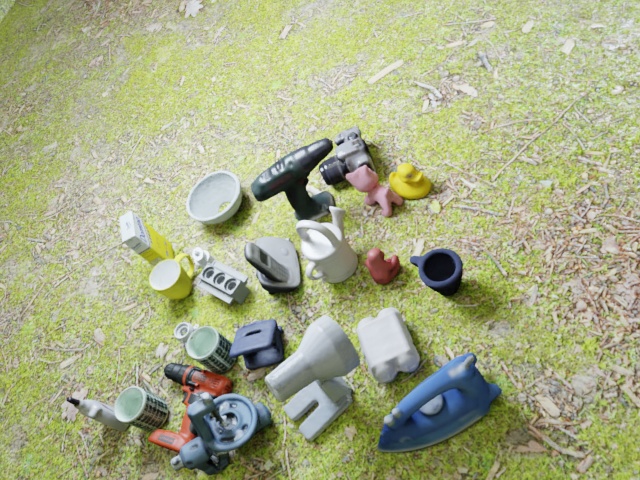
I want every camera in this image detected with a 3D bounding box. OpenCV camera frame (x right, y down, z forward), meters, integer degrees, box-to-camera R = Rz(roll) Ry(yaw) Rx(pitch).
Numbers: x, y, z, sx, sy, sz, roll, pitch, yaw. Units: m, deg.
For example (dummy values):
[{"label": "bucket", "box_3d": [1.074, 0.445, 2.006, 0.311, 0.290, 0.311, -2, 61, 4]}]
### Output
[{"label": "camera", "box_3d": [0.061, -0.211, 1.476, 0.136, 0.101, 0.143, -24, 52, 9]}]

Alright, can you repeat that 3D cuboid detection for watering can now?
[{"label": "watering can", "box_3d": [0.010, 0.004, 1.298, 0.100, 0.195, 0.173, -7, 56, 20]}]

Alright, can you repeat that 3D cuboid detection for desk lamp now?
[{"label": "desk lamp", "box_3d": [-0.007, 0.270, 1.120, 0.203, 0.214, 0.117, -44, 52, -7]}]

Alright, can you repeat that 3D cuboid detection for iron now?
[{"label": "iron", "box_3d": [0.197, 0.302, 1.052, 0.258, 0.142, 0.118, -35, 51, 0]}]

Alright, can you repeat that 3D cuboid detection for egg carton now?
[{"label": "egg carton", "box_3d": [0.138, 0.216, 1.181, 0.107, 0.070, 0.150, -27, 52, 6]}]

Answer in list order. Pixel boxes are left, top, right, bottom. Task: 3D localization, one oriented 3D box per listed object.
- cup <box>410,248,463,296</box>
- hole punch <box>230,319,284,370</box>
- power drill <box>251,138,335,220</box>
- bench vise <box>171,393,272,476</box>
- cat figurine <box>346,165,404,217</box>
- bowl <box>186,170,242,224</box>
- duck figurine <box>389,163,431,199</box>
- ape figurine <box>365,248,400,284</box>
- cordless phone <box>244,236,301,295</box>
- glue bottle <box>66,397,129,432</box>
[{"label": "cup", "box_3d": [0.249, 0.074, 1.208, 0.117, 0.095, 0.092, 18, 68, 33]}, {"label": "hole punch", "box_3d": [-0.145, 0.227, 1.289, 0.108, 0.091, 0.101, -17, 54, 14]}, {"label": "power drill", "box_3d": [-0.043, -0.138, 1.406, 0.229, 0.209, 0.075, -24, 52, 8]}, {"label": "bench vise", "box_3d": [-0.213, 0.387, 1.133, 0.121, 0.220, 0.207, 28, 74, 36]}, {"label": "cat figurine", "box_3d": [0.128, -0.130, 1.381, 0.127, 0.118, 0.067, 34, 77, 37]}, {"label": "bowl", "box_3d": [-0.278, -0.104, 1.577, 0.167, 0.075, 0.167, -12, 55, 17]}, {"label": "duck figurine", "box_3d": [0.210, -0.151, 1.378, 0.104, 0.086, 0.077, 18, 68, 33]}, {"label": "ape figurine", "box_3d": [0.133, 0.051, 1.277, 0.077, 0.092, 0.076, 10, 64, 30]}, {"label": "cordless phone", "box_3d": [-0.122, 0.034, 1.344, 0.094, 0.186, 0.147, -22, 53, 11]}, {"label": "glue bottle", "box_3d": [-0.509, 0.387, 1.297, 0.077, 0.174, 0.037, 16, 67, 32]}]
